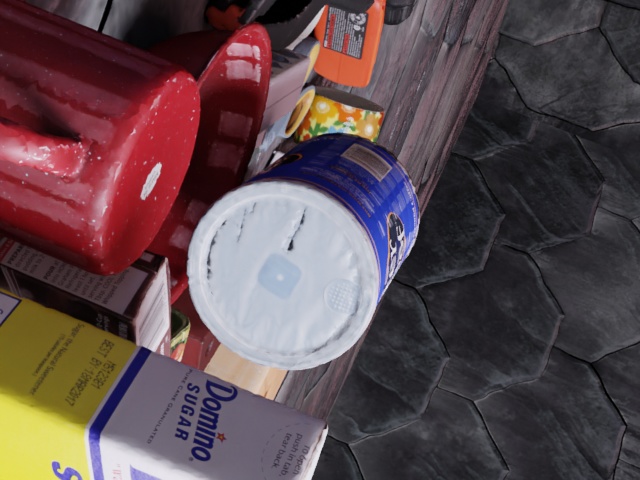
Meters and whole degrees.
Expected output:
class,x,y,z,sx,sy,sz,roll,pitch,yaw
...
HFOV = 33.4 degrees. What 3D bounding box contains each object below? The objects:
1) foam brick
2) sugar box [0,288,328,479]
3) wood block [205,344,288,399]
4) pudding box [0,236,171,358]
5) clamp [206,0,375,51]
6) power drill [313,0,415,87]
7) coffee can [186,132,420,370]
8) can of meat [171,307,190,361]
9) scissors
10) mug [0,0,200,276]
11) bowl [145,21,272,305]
class,x,y,z,sx,sy,sz,roll,pitch,yaw
foam brick,-0.091,0.051,0.759,0.053,0.051,0.078,104,12,-47
sugar box,-0.093,0.068,0.355,0.048,0.176,0.093,-59,169,-46
wood block,-0.103,0.147,0.808,0.091,0.090,0.206,96,18,-59
pudding box,-0.111,0.037,0.461,0.114,0.090,0.039,102,12,-50
clamp,0.003,-0.187,0.676,0.209,0.036,0.165,-43,161,-47
power drill,0.051,-0.222,0.934,0.184,0.057,0.187,95,16,-52
coffee can,-0.004,0.001,0.611,0.140,0.103,0.103,-48,159,-69
can of meat,-0.123,0.090,0.645,0.102,0.057,0.084,-48,156,-68
scissors,-0.038,-0.099,0.830,0.201,0.016,0.096,-52,161,-62
mug,-0.098,-0.038,0.376,0.117,0.081,0.093,0,112,-81
bowl,-0.081,-0.045,0.554,0.162,0.055,0.162,23,89,-82
